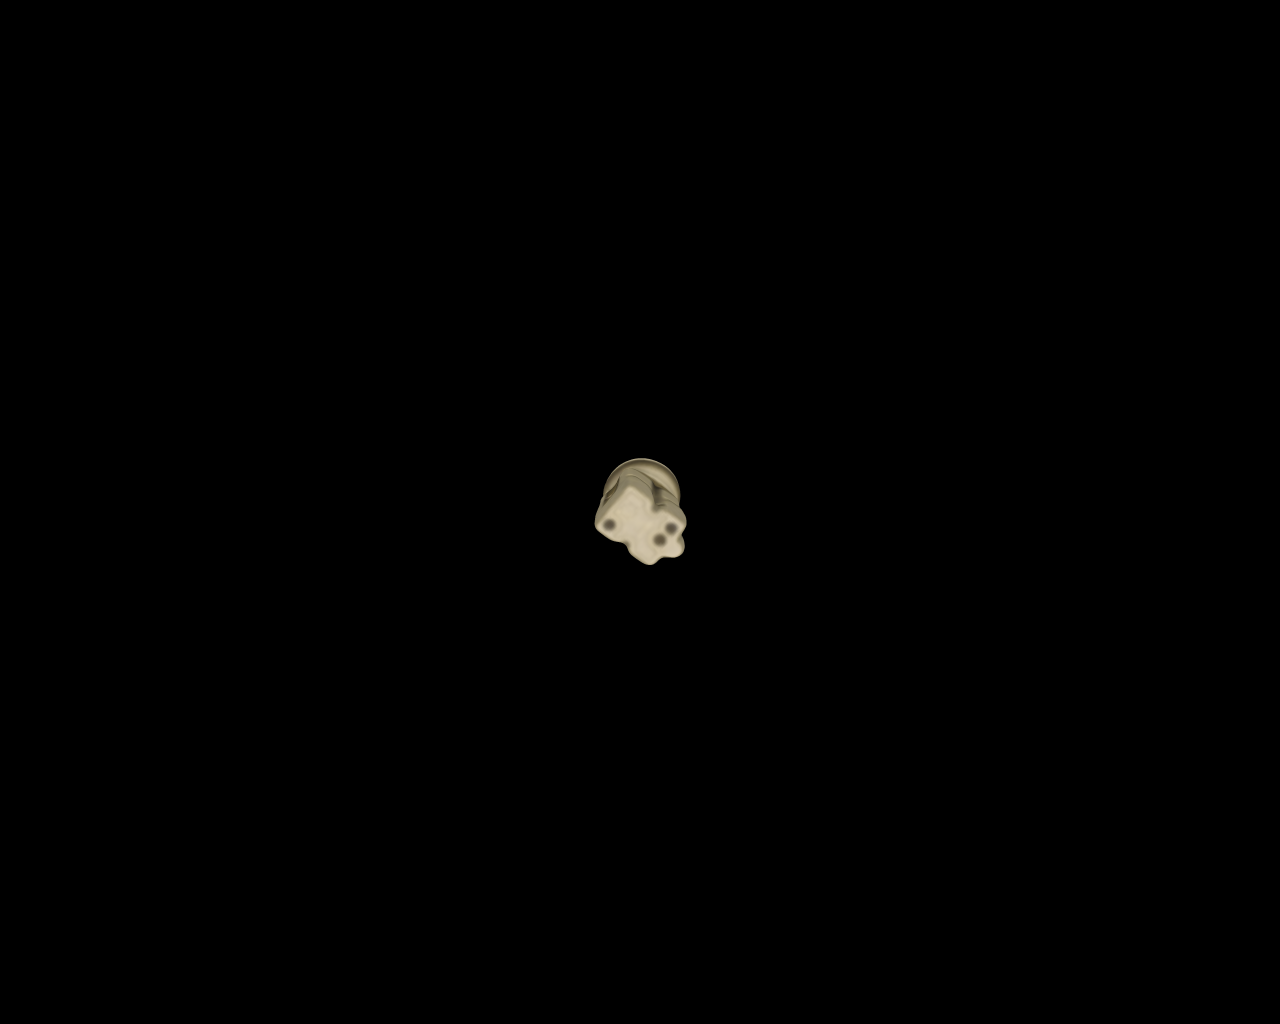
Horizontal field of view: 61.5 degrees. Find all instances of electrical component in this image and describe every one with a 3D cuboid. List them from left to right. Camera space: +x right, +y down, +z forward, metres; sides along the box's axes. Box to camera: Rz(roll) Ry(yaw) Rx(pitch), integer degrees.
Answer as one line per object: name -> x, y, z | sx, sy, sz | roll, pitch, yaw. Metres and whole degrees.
electrical component -> 0.001, -0.003, 0.650 | 0.066, 0.048, 0.055 | 36, 19, -15
